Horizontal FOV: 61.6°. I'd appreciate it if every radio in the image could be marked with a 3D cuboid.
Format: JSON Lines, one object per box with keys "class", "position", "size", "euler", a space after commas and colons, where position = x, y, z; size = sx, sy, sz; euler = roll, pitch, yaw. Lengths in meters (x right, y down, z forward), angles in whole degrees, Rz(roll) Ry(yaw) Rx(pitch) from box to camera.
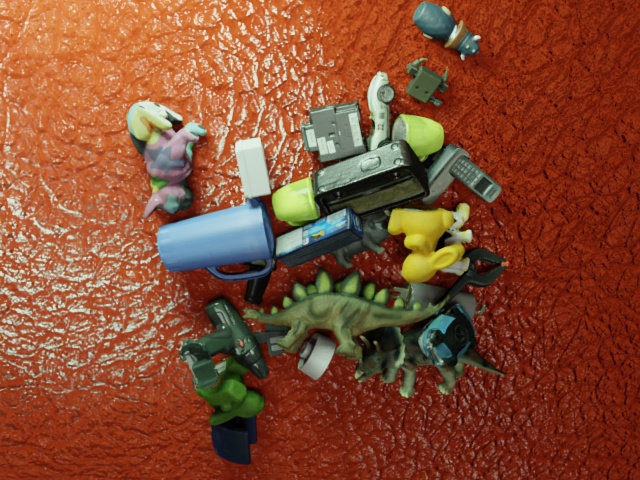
{"class": "radio", "position": [0.105, -0.119, 1.144], "size": [0.230, 0.073, 0.131], "euler": [-19, 146, 19]}

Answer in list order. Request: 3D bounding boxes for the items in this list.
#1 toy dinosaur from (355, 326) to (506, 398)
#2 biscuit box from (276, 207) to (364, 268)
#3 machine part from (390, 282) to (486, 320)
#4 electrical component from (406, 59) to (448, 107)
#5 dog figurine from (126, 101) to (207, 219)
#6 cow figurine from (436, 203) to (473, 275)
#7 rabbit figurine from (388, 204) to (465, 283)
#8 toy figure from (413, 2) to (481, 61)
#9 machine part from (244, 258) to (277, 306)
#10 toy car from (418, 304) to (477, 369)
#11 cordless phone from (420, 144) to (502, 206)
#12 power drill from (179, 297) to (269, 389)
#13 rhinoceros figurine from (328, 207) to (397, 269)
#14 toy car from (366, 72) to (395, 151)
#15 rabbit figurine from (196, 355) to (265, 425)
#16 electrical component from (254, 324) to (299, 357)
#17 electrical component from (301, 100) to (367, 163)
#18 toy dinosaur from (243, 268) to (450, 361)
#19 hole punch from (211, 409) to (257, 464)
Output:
{"class": "toy dinosaur", "position": [0.268, 0.279, 1.342], "size": [0.405, 0.131, 0.192], "euler": [-7, 111, -9]}
{"class": "biscuit box", "position": [-0.002, -0.004, 1.193], "size": [0.203, 0.059, 0.062], "euler": [-22, 143, 27]}
{"class": "machine part", "position": [0.289, 0.152, 1.313], "size": [0.243, 0.079, 0.079], "euler": [12, 108, -10]}
{"class": "electrical component", "position": [0.229, -0.340, 1.151], "size": [0.102, 0.045, 0.078], "euler": [19, 135, -9]}
{"class": "dog figurine", "position": [-0.340, -0.157, 1.132], "size": [0.191, 0.108, 0.219], "euler": [25, 108, -14]}
{"class": "cow figurine", "position": [0.299, -0.007, 1.247], "size": [0.098, 0.068, 0.167], "euler": [7, 79, 1]}
{"class": "rabbit figurine", "position": [0.234, 0.014, 1.187], "size": [0.163, 0.122, 0.173], "euler": [11, 102, 21]}
{"class": "toy figure", "position": [0.267, -0.434, 1.111], "size": [0.154, 0.064, 0.058], "euler": [25, 68, -18]}
{"class": "machine part", "position": [-0.146, 0.088, 1.273], "size": [0.084, 0.039, 0.138], "euler": [8, 107, -16]}
{"class": "toy car", "position": [0.283, 0.228, 1.243], "size": [0.103, 0.162, 0.109], "euler": [-26, 100, 51]}
{"class": "cordless phone", "position": [0.310, -0.119, 1.217], "size": [0.184, 0.089, 0.146], "euler": [33, 103, -20]}
{"class": "power drill", "position": [-0.215, 0.257, 1.234], "size": [0.086, 0.207, 0.232], "euler": [-25, 94, 31]}
{"class": "rhinoceros figurine", "position": [0.101, -0.016, 1.243], "size": [0.190, 0.073, 0.112], "euler": [-33, 99, 9]}
{"class": "toy car", "position": [0.129, -0.255, 1.153], "size": [0.056, 0.073, 0.201], "euler": [-3, 110, -2]}
{"class": "rabbit figurine", "position": [-0.215, 0.398, 1.339], "size": [0.159, 0.121, 0.170], "euler": [-34, 124, 11]}
{"class": "electrical component", "position": [-0.114, 0.243, 1.325], "size": [0.119, 0.048, 0.074], "euler": [-6, 110, -5]}
{"class": "electrical component", "position": [0.028, -0.232, 1.157], "size": [0.134, 0.058, 0.114], "euler": [-8, 109, 7]}
{"class": "toy dinosaur", "position": [0.058, 0.170, 1.231], "size": [0.472, 0.105, 0.198], "euler": [5, 72, 2]}
{"class": "hole punch", "position": [-0.224, 0.512, 1.392], "size": [0.116, 0.092, 0.142], "euler": [-2, 114, -1]}
